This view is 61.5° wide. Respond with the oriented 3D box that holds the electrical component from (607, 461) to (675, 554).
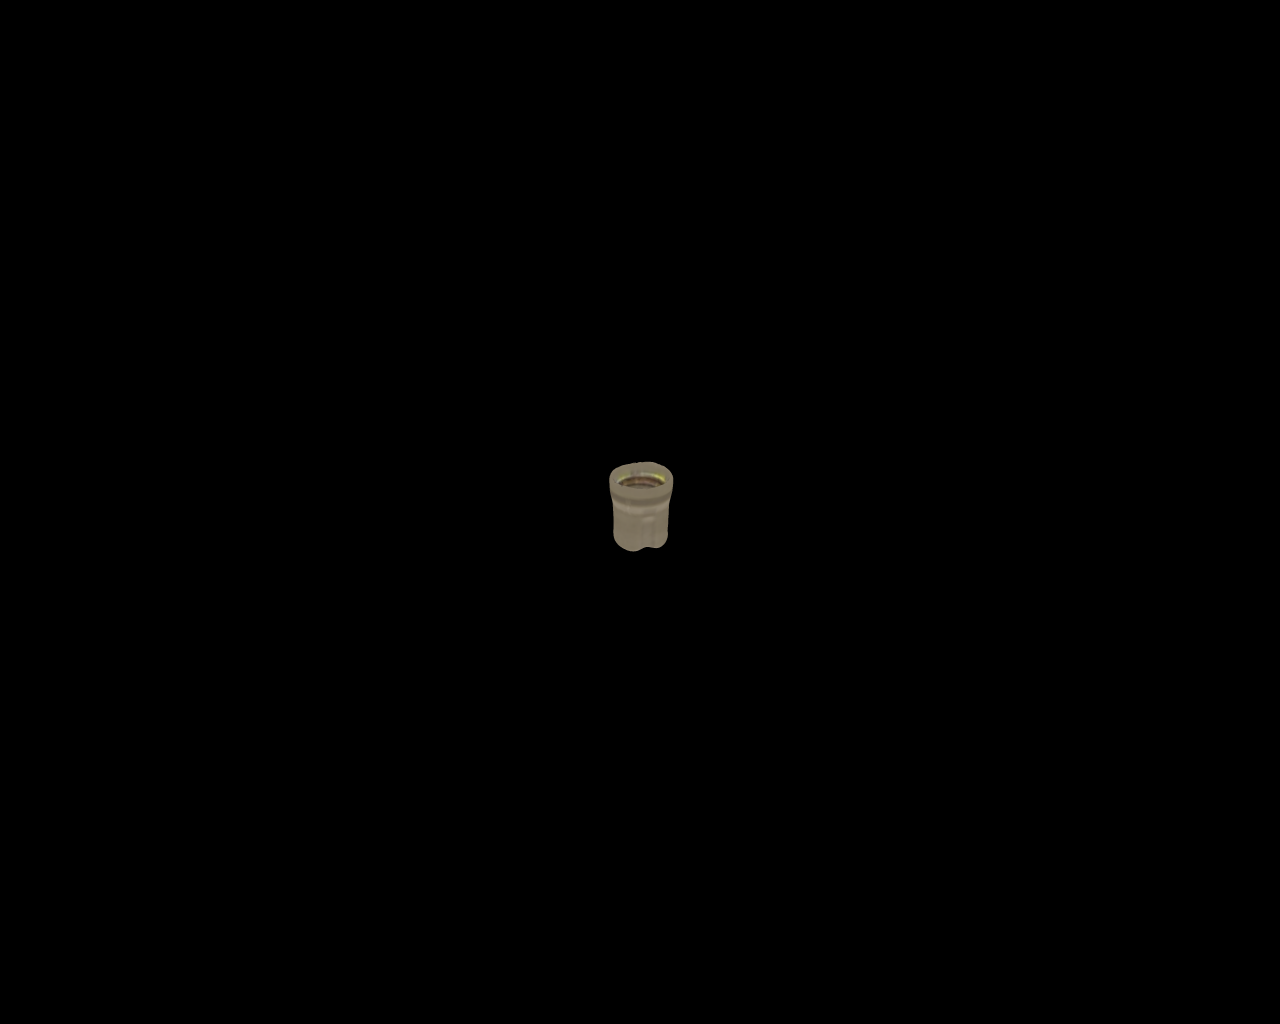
[{"bbox_3d":[0.001,-0.003,0.650,0.040,0.046,0.040,0,27,0],"label":"electrical component"}]
